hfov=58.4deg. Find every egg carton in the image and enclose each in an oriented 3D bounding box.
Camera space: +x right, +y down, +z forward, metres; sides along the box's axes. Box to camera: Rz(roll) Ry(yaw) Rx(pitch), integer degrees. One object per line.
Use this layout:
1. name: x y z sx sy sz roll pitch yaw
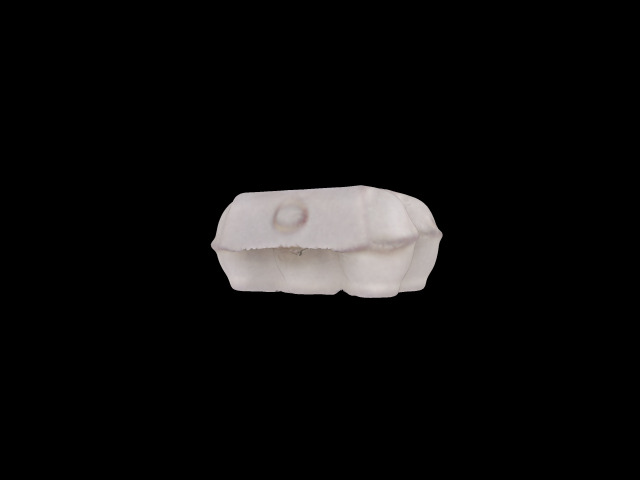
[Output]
1. egg carton: 0.004 0.001 0.400 0.149 0.069 0.107 0 0 29
